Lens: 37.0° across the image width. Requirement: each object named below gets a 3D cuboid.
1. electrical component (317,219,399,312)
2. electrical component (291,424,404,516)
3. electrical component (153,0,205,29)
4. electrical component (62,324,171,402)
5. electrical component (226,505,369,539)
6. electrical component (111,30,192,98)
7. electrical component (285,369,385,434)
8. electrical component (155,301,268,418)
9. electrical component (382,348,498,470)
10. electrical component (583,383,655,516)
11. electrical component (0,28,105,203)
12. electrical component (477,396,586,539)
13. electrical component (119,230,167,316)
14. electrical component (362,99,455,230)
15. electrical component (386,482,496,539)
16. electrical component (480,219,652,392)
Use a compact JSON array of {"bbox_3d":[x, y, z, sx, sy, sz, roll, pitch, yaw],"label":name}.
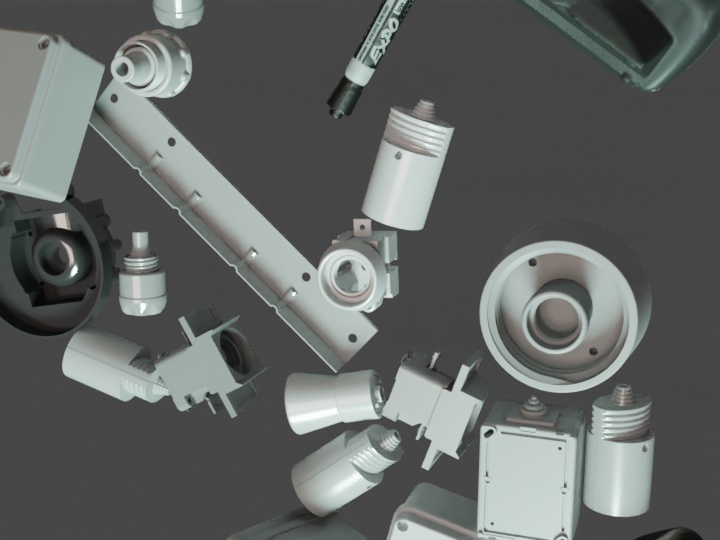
[{"bbox_3d":[0.000,0.000,0.726,0.048,0.055,0.066,2,103,19],"label":"electrical component"},{"bbox_3d":[-0.005,0.137,0.766,0.081,0.043,0.043,-36,89,21],"label":"electrical component"},{"bbox_3d":[-0.123,-0.196,0.724,0.035,0.035,0.061,18,133,14],"label":"electrical component"},{"bbox_3d":[-0.178,0.075,0.812,0.081,0.043,0.043,21,109,14],"label":"electrical component"},{"bbox_3d":[-0.052,0.219,0.762,0.057,0.113,0.078,34,112,29],"label":"electrical component"},{"bbox_3d":[-0.148,-0.140,0.740,0.048,0.062,0.048,5,105,17],"label":"electrical component"},{"bbox_3d":[-0.015,0.091,0.761,0.065,0.044,0.044,-9,100,16],"label":"electrical component"},{"bbox_3d":[-0.111,0.070,0.788,0.064,0.042,0.081,-27,92,24],"label":"electrical component"},{"bbox_3d":[0.053,0.089,0.736,0.064,0.042,0.081,25,109,16],"label":"electrical component"},{"bbox_3d":[0.169,0.114,0.700,0.043,0.043,0.081,5,104,18],"label":"electrical component"},{"bbox_3d":[-0.249,-0.112,0.759,0.109,0.056,0.108,12,84,27],"label":"electrical component"},{"bbox_3d":[0.115,0.126,0.713,0.062,0.061,0.096,5,104,18],"label":"electrical component"},{"bbox_3d":[-0.161,0.001,0.793,0.035,0.035,0.061,4,102,18],"label":"electrical component"},{"bbox_3d":[0.033,-0.072,0.704,0.043,0.043,0.081,21,109,13],"label":"electrical component"},{"bbox_3d":[0.073,0.208,0.748,0.113,0.057,0.078,19,108,14],"label":"electrical component"},{"bbox_3d":[0.128,0.026,0.685,0.108,0.060,0.108,4,104,18],"label":"electrical component"}]
